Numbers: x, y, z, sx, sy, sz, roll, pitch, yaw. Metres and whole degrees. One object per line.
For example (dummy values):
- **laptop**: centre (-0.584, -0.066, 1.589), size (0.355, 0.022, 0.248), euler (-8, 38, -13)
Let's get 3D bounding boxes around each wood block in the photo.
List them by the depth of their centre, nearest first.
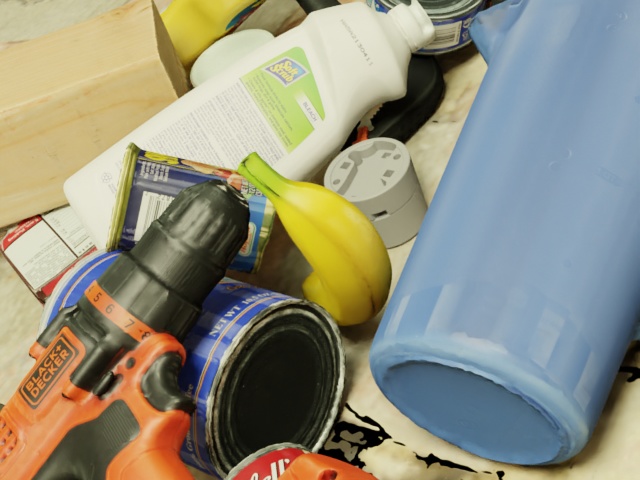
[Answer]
- **wood block**: centre (-0.197, -0.083, 0.761), size (0.206, 0.090, 0.091), euler (-20, 39, 3)

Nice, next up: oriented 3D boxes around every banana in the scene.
- **banana**: centre (0.008, 0.011, 0.554), size (0.037, 0.198, 0.070), euler (-42, 69, -9)

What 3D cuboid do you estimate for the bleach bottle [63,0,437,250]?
- **bleach bottle**: centre (-0.033, -0.066, 0.682), size (0.251, 0.102, 0.068), euler (-33, -1, 3)

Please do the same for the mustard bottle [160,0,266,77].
- **mustard bottle**: centre (-0.067, -0.196, 0.822), size (0.192, 0.058, 0.096), euler (-34, 14, 43)

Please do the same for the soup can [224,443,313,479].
- **soup can**: centre (0.001, 0.148, 0.484), size (0.068, 0.068, 0.102), euler (-40, 42, -14)

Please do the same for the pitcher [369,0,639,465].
- **pitcher**: centre (0.129, -0.010, 0.541), size (0.149, 0.145, 0.242), euler (-3, 49, 44)

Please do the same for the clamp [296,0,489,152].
- **clamp**: centre (0.053, -0.135, 0.765), size (0.164, 0.036, 0.210), euler (-4, 50, 9)

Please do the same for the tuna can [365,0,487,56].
- **tuna can**: centre (0.074, -0.171, 0.745), size (0.086, 0.034, 0.086), euler (0, 54, -1)

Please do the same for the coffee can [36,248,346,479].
- **coffee can**: centre (-0.072, 0.066, 0.583), size (0.141, 0.102, 0.102), euler (14, 56, 39)

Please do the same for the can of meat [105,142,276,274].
- **can of meat**: centre (-0.073, -0.017, 0.601), size (0.084, 0.057, 0.102), euler (12, 6, -9)

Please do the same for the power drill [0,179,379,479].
- **power drill**: centre (-0.055, 0.079, 0.461), size (0.184, 0.057, 0.188), euler (-53, 48, 0)

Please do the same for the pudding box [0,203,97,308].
- **pudding box**: centre (-0.180, -0.002, 0.767), size (0.090, 0.039, 0.114), euler (-39, 43, -13)

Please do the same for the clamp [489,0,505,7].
- **clamp**: centre (0.163, -0.143, 0.683), size (0.120, 0.039, 0.172), euler (-4, 14, -42)
